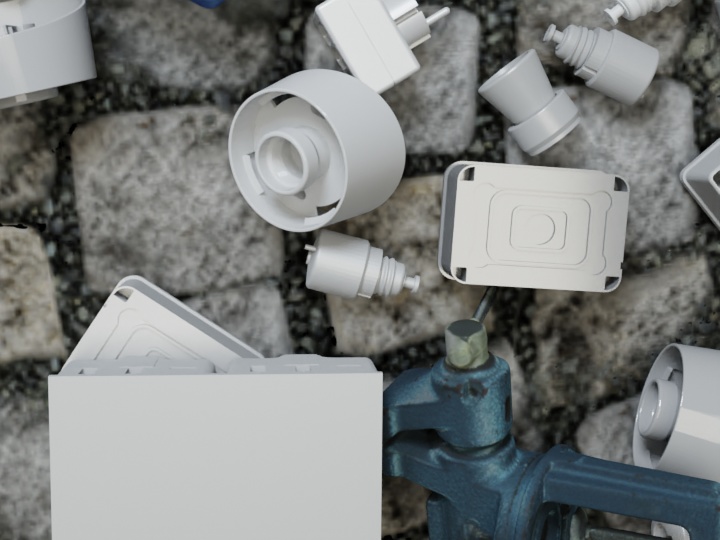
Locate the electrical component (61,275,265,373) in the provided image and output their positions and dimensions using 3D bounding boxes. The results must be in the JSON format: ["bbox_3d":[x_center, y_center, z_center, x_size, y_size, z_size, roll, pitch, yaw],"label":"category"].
[{"bbox_3d":[-0.124,0.064,0.690,0.113,0.057,0.078,34,92,-7],"label":"electrical component"}]

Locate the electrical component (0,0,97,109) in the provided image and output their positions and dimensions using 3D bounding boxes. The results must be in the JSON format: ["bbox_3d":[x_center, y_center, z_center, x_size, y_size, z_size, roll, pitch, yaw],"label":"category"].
[{"bbox_3d":[-0.209,-0.131,0.644,0.099,0.099,0.064,-13,103,-3],"label":"electrical component"}]

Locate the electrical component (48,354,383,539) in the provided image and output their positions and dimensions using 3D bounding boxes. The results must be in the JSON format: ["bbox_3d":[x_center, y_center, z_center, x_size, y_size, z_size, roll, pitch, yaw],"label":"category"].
[{"bbox_3d":[-0.083,0.108,0.637,0.186,0.060,0.105,0,96,-5],"label":"electrical component"}]

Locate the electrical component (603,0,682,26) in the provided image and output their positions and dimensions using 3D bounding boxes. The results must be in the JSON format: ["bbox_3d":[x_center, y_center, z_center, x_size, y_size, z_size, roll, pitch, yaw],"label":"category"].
[{"bbox_3d":[0.192,-0.187,0.697,0.078,0.040,0.040,-38,98,0],"label":"electrical component"}]

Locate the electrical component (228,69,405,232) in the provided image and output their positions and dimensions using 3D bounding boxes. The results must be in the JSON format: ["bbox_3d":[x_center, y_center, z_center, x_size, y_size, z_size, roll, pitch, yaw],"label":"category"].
[{"bbox_3d":[-0.030,-0.073,0.670,0.099,0.064,0.099,14,117,30],"label":"electrical component"}]

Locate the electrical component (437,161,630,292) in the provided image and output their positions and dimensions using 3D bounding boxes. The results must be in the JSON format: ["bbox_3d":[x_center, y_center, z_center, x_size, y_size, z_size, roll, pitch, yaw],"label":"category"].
[{"bbox_3d":[0.110,-0.028,0.699,0.113,0.057,0.078,3,96,-5],"label":"electrical component"}]

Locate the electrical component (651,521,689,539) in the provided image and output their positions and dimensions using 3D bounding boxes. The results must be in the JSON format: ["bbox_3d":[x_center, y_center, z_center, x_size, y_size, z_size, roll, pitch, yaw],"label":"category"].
[{"bbox_3d":[0.236,0.183,0.740,0.062,0.048,0.048,-1,96,-11],"label":"electrical component"}]

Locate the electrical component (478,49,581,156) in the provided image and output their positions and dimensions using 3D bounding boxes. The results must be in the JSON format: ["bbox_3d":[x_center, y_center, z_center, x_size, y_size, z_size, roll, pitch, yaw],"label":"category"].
[{"bbox_3d":[0.110,-0.108,0.697,0.045,0.045,0.055,-38,98,0],"label":"electrical component"}]

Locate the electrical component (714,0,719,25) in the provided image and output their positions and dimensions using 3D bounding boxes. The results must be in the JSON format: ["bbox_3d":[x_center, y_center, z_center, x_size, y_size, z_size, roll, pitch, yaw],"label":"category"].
[{"bbox_3d":[0.258,-0.147,0.707,0.044,0.044,0.065,-8,102,-4],"label":"electrical component"}]

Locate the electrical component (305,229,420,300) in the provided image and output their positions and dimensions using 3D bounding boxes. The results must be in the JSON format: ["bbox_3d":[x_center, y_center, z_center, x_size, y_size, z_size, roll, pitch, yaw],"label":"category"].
[{"bbox_3d":[0.000,0.000,0.702,0.078,0.040,0.040,15,95,-6],"label":"electrical component"}]

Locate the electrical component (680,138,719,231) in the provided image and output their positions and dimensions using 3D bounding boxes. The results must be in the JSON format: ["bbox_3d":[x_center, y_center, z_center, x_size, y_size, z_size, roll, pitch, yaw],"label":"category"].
[{"bbox_3d":[0.290,-0.056,0.711,0.109,0.056,0.108,-41,98,0],"label":"electrical component"}]

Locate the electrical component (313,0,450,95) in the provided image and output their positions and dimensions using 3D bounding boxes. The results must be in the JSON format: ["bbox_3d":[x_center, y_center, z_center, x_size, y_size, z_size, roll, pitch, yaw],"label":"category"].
[{"bbox_3d":[0.019,-0.154,0.683,0.077,0.047,0.065,-31,98,-1],"label":"electrical component"}]

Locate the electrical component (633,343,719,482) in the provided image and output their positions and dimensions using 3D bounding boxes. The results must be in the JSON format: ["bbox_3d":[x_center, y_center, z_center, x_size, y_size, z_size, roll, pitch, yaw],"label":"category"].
[{"bbox_3d":[0.219,0.098,0.704,0.064,0.099,0.099,15,95,0],"label":"electrical component"}]

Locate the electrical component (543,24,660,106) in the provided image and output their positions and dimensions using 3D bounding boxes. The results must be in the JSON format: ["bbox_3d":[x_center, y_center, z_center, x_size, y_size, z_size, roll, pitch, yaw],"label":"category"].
[{"bbox_3d":[0.157,-0.138,0.699,0.078,0.040,0.040,24,94,-7],"label":"electrical component"}]
